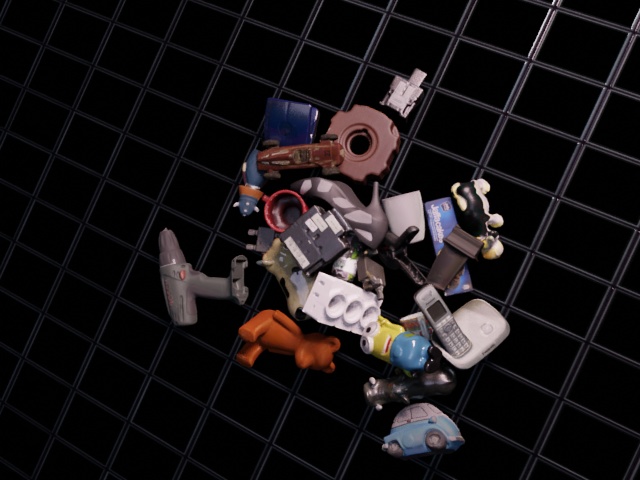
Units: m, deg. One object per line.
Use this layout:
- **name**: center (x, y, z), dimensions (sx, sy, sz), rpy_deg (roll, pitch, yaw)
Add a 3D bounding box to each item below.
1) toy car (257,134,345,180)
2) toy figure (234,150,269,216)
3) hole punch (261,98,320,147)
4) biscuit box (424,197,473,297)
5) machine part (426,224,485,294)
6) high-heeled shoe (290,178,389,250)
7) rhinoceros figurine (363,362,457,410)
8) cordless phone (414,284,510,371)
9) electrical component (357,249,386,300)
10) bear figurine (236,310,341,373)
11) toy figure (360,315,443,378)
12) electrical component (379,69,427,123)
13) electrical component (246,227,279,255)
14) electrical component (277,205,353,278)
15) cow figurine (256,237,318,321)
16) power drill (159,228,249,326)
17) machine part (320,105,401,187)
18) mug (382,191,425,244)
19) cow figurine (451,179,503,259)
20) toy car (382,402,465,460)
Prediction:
- **toy car**: center (-0.046, -0.179, 1.167), dimensions (0.202, 0.053, 0.089), rpy_deg (-1, 91, 16)
- **toy figure**: center (-0.152, -0.129, 1.238), dimensions (0.064, 0.057, 0.154), rpy_deg (18, 94, 19)
- **hole punch**: center (-0.068, -0.259, 1.216), dimensions (0.142, 0.092, 0.115), rpy_deg (12, 91, 10)
- **biscuit box**: center (0.268, 0.014, 1.127), dimensions (0.059, 0.063, 0.202), rpy_deg (-13, 83, 11)
- **machine part**: center (0.262, 0.044, 1.073), dimensions (0.084, 0.039, 0.139), rpy_deg (37, 94, 10)
- **high-heeled shoe**: center (0.036, -0.058, 1.165), dimensions (0.249, 0.086, 0.145), rpy_deg (5, 88, 33)
- **rhinoceros figurine**: center (0.184, 0.301, 1.096), dimensions (0.190, 0.112, 0.073), rpy_deg (-11, 86, 4)
- **cordless phone**: center (0.270, 0.147, 1.058), dimensions (0.146, 0.089, 0.184), rpy_deg (-35, 101, -13)
- **electrical component**: center (0.110, 0.067, 1.124), dimensions (0.045, 0.078, 0.102), rpy_deg (-37, 35, 35)
- **bear figurine**: center (-0.065, 0.234, 1.154), dimensions (0.196, 0.132, 0.120), rpy_deg (28, 130, 18)
- **toy figure**: center (0.158, 0.217, 1.065), dimensions (0.180, 0.089, 0.082), rpy_deg (11, 56, 44)
- **electrical component**: center (0.192, -0.325, 1.183), dimensions (0.075, 0.047, 0.119), rpy_deg (37, 95, 12)
- **electrical component**: center (-0.123, 0.003, 1.236), dimensions (0.094, 0.021, 0.063), rpy_deg (6, 87, 12)
- **electrical component**: center (-0.002, -0.003, 1.108), dimensions (0.134, 0.058, 0.115), rpy_deg (-36, 81, 10)
- **cow figurine**: center (-0.058, 0.083, 1.186), dimensions (0.127, 0.085, 0.195), rpy_deg (-19, 86, 9)
- **power drill**: center (-0.273, 0.079, 1.234), dimensions (0.207, 0.086, 0.232), rpy_deg (-5, 86, 8)
- **machine part**: center (0.089, -0.210, 1.191), dimensions (0.179, 0.056, 0.179), rpy_deg (-1, 85, 12)
- **mug**: center (0.173, -0.042, 1.148), dimensions (0.110, 0.081, 0.107), rpy_deg (-15, 90, 35)
- **cow figurine**: center (0.322, -0.039, 1.095), dimensions (0.068, 0.098, 0.167), rpy_deg (-25, 77, 38)
- **toy car**: center (0.207, 0.386, 1.096), dimensions (0.162, 0.109, 0.103), rpy_deg (-18, 58, 22)
